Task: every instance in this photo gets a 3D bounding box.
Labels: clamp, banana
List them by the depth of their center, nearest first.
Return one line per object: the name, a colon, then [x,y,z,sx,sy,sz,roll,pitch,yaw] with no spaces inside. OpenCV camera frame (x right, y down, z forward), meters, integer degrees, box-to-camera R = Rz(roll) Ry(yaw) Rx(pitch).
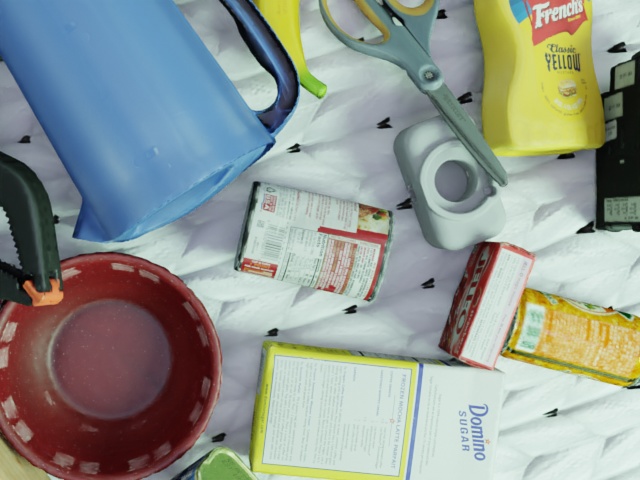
clamp: [-0.238,-0.044,0.715,0.210,0.036,0.165,42,102,12]
banana: [-0.014,-0.198,0.767,0.069,0.037,0.198,8,85,4]

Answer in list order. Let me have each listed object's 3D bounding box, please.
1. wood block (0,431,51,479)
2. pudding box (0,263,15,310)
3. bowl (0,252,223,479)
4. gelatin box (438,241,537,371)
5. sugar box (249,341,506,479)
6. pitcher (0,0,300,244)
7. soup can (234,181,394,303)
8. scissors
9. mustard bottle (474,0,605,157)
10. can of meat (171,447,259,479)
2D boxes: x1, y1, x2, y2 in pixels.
wood block: [-0.216,0.216,0.734,0.091,0.090,0.206,-35,94,-3]
pudding box: [-0.277,0.057,0.750,0.113,0.039,0.090,5,90,-3]
bowl: [-0.150,0.088,0.754,0.162,0.055,0.162,0,91,-6]
gelatin box: [0.118,0.045,0.769,0.030,0.073,0.089,20,89,-5]
sugar box: [0.041,0.129,0.778,0.176,0.048,0.093,8,91,-8]
pitcher: [-0.137,-0.131,0.718,0.149,0.145,0.243,-33,91,-47]
soup can: [-0.005,0.001,0.760,0.102,0.068,0.068,13,90,-6]
scissors: [0.085,-0.131,0.758,0.202,0.016,0.096,42,75,17]
mustard bottle: [0.156,-0.158,0.771,0.096,0.058,0.191,-5,90,-30]
can of meat: [-0.073,0.205,0.745,0.084,0.057,0.102,-39,95,28]
